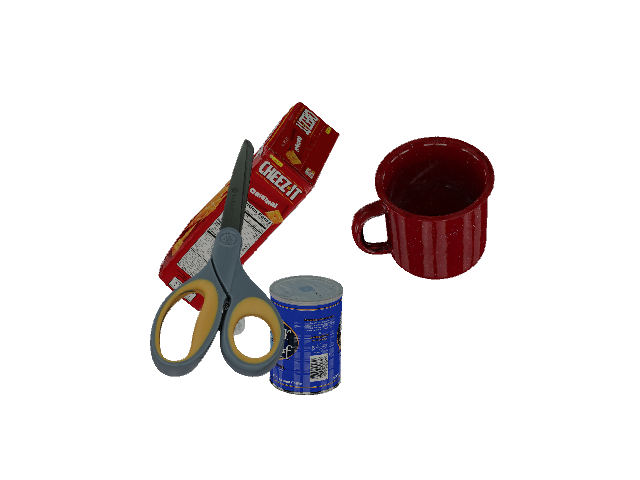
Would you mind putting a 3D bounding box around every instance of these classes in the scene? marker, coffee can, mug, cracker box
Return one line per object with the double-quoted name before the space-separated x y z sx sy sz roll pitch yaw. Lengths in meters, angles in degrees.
"marker" -0.079 0.052 0.961 0.020 0.020 0.121 0 19 -6
"coffee can" -0.021 0.132 1.499 0.103 0.140 0.103 1 18 0
"mug" 0.082 -0.019 0.858 0.117 0.093 0.081 -19 -42 -8
"cracker box" -0.082 -0.042 1.217 0.072 0.214 0.164 39 26 -9

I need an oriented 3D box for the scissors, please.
"scissors" -0.049 0.015 0.737 0.096 0.201 0.016 21 -35 8
